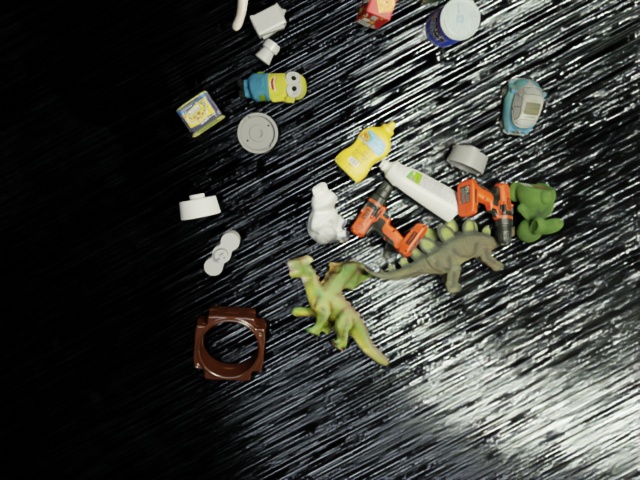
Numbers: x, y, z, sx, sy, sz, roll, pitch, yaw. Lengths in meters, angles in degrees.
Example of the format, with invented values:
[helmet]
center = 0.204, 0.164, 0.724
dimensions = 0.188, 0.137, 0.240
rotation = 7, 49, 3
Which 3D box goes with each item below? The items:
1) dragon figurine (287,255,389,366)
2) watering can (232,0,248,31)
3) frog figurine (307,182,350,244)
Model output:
[dragon figurine]
center = 0.071, 0.178, 1.496
dimensions = 0.409, 0.243, 0.122
rotation = 28, 0, -11
[watering can]
center = -0.167, -0.710, 1.261
dimensions = 0.105, 0.350, 0.221
rotation = 23, -13, 48
[frog figurine]
center = 0.004, -0.071, 1.416
dimensions = 0.122, 0.157, 0.141
rotation = -16, 35, 28
